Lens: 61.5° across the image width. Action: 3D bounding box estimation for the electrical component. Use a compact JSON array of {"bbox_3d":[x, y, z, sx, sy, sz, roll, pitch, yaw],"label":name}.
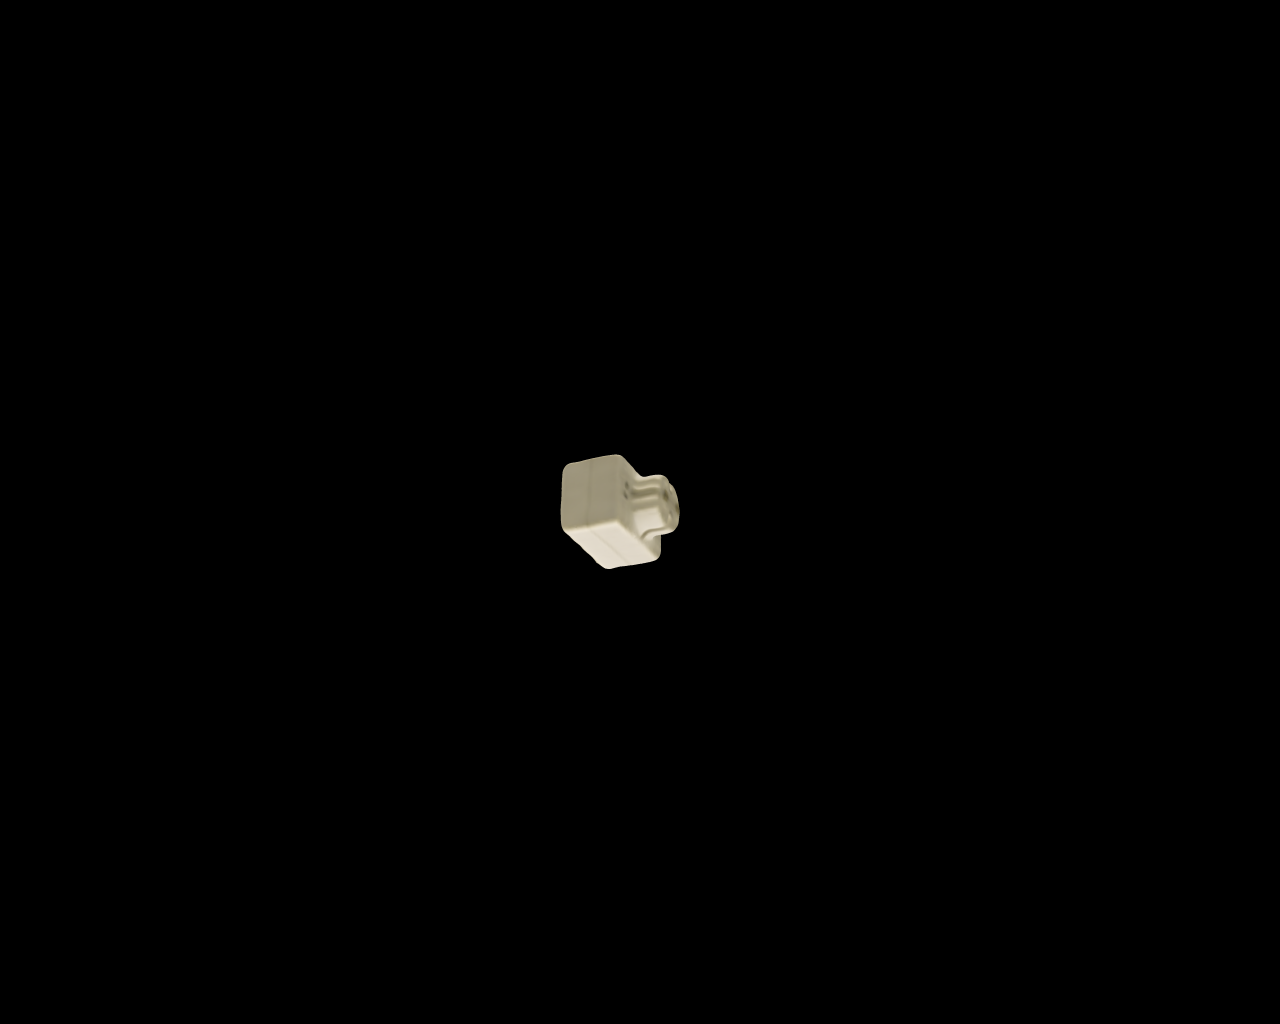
[{"bbox_3d":[0.001,-0.003,0.650,0.077,0.047,0.065,-11,-29,21],"label":"electrical component"}]
